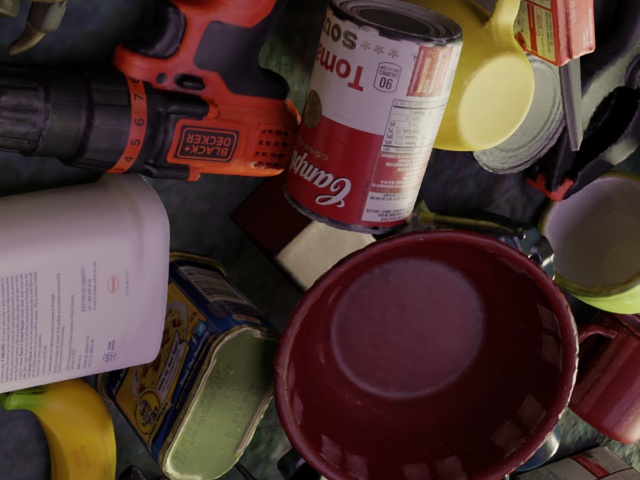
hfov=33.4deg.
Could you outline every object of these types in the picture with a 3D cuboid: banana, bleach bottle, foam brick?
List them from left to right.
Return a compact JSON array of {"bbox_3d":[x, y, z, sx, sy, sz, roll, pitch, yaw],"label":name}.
[{"bbox_3d":[-0.198,0.031,0.491,0.250,0.068,0.103,-9,121,-29],"label":"bleach bottle"},{"bbox_3d":[-0.148,0.142,0.610,0.069,0.037,0.198,-20,131,-33],"label":"banana"},{"bbox_3d":[-0.004,0.001,0.619,0.051,0.053,0.078,-45,135,-4],"label":"foam brick"}]

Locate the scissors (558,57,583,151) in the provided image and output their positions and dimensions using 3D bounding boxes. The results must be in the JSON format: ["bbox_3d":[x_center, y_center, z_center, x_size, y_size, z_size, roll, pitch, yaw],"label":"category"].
[{"bbox_3d":[0.156,-0.162,0.630,0.096,0.016,0.201,-36,120,-23],"label":"scissors"}]

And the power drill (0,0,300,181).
[{"bbox_3d":[-0.068,-0.117,0.497,0.184,0.057,0.188,1,119,-41],"label":"power drill"}]

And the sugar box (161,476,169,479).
[{"bbox_3d":[-0.129,0.242,0.684,0.176,0.048,0.093,-46,134,-8],"label":"sugar box"}]

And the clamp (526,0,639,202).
[{"bbox_3d":[0.204,-0.122,0.705,0.210,0.036,0.164,-50,134,2],"label":"clamp"}]

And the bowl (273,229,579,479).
[{"bbox_3d":[0.053,0.060,0.576,0.162,0.055,0.162,-2,112,-6],"label":"bowl"}]

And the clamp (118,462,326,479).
[{"bbox_3d":[-0.071,0.195,0.635,0.120,0.039,0.172,11,116,-11],"label":"clamp"}]

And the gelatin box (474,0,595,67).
[{"bbox_3d":[0.111,-0.145,0.586,0.030,0.089,0.073,-30,131,-18],"label":"gelatin box"}]

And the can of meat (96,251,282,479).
[{"bbox_3d":[-0.070,0.071,0.592,0.057,0.084,0.102,15,107,-41],"label":"can of meat"}]

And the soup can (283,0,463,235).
[{"bbox_3d":[0.025,-0.063,0.528,0.068,0.069,0.102,-5,121,-34],"label":"soup can"}]

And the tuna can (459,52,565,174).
[{"bbox_3d":[0.116,-0.087,0.665,0.086,0.034,0.086,-18,126,-27],"label":"tuna can"}]

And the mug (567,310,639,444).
[{"bbox_3d":[0.227,0.100,0.828,0.117,0.093,0.081,24,107,-35],"label":"mug"}]

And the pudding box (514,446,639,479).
[{"bbox_3d":[0.231,0.225,0.904,0.113,0.090,0.039,-12,122,-31],"label":"pudding box"}]
